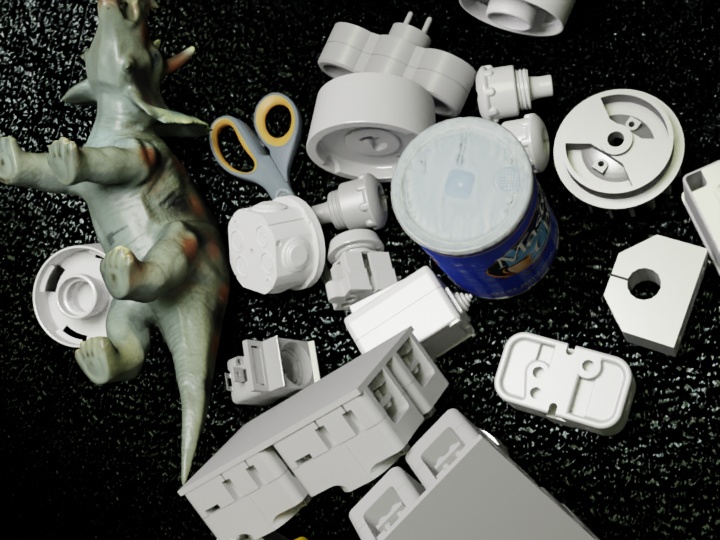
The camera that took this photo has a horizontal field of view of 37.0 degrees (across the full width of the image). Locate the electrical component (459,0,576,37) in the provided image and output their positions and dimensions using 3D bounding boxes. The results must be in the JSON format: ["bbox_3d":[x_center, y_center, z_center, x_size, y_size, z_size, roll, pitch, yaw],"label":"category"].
[{"bbox_3d":[0.133,-0.234,0.888,0.099,0.099,0.064,17,87,22],"label":"electrical component"}]

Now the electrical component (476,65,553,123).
[{"bbox_3d":[0.128,-0.148,0.892,0.062,0.048,0.048,-7,73,10],"label":"electrical component"}]

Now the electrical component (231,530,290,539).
[{"bbox_3d":[-0.045,0.281,0.818,0.186,0.060,0.105,28,85,23],"label":"electrical component"}]

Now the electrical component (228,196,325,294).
[{"bbox_3d":[-0.070,-0.020,0.898,0.080,0.051,0.080,18,115,47],"label":"electrical component"}]

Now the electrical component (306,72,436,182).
[{"bbox_3d":[0.012,-0.123,0.891,0.108,0.108,0.060,-2,68,18],"label":"electrical component"}]

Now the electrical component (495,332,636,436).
[{"bbox_3d":[0.155,0.087,0.807,0.095,0.059,0.053,15,80,22],"label":"electrical component"}]

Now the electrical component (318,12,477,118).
[{"bbox_3d":[0.038,-0.188,0.928,0.138,0.052,0.073,22,83,23],"label":"electrical component"}]

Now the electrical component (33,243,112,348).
[{"bbox_3d":[-0.241,0.023,0.968,0.099,0.064,0.099,0,88,13],"label":"electrical component"}]

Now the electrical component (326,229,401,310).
[{"bbox_3d":[0.000,0.000,0.887,0.066,0.048,0.055,1,61,-25],"label":"electrical component"}]

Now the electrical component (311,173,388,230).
[{"bbox_3d":[-0.010,-0.053,0.909,0.062,0.048,0.048,-14,71,17],"label":"electrical component"}]

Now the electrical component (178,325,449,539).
[{"bbox_3d":[-0.031,0.127,0.798,0.186,0.105,0.060,-33,95,31],"label":"electrical component"}]

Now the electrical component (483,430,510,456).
[{"bbox_3d":[0.064,0.183,0.803,0.052,0.074,0.138,22,83,23],"label":"electrical component"}]

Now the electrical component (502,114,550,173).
[{"bbox_3d":[0.122,-0.100,0.881,0.062,0.048,0.048,-7,73,24],"label":"electrical component"}]

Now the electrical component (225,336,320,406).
[{"bbox_3d":[-0.072,0.084,0.879,0.064,0.081,0.042,-23,67,35],"label":"electrical component"}]

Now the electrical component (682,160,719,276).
[{"bbox_3d":[0.310,-0.038,0.793,0.109,0.056,0.108,-24,69,11],"label":"electrical component"}]

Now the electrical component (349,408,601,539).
[{"bbox_3d":[0.094,0.192,0.739,0.105,0.186,0.060,-46,24,1],"label":"electrical component"}]

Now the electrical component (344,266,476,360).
[{"bbox_3d":[0.044,0.039,0.857,0.096,0.062,0.061,-33,67,7],"label":"electrical component"}]
